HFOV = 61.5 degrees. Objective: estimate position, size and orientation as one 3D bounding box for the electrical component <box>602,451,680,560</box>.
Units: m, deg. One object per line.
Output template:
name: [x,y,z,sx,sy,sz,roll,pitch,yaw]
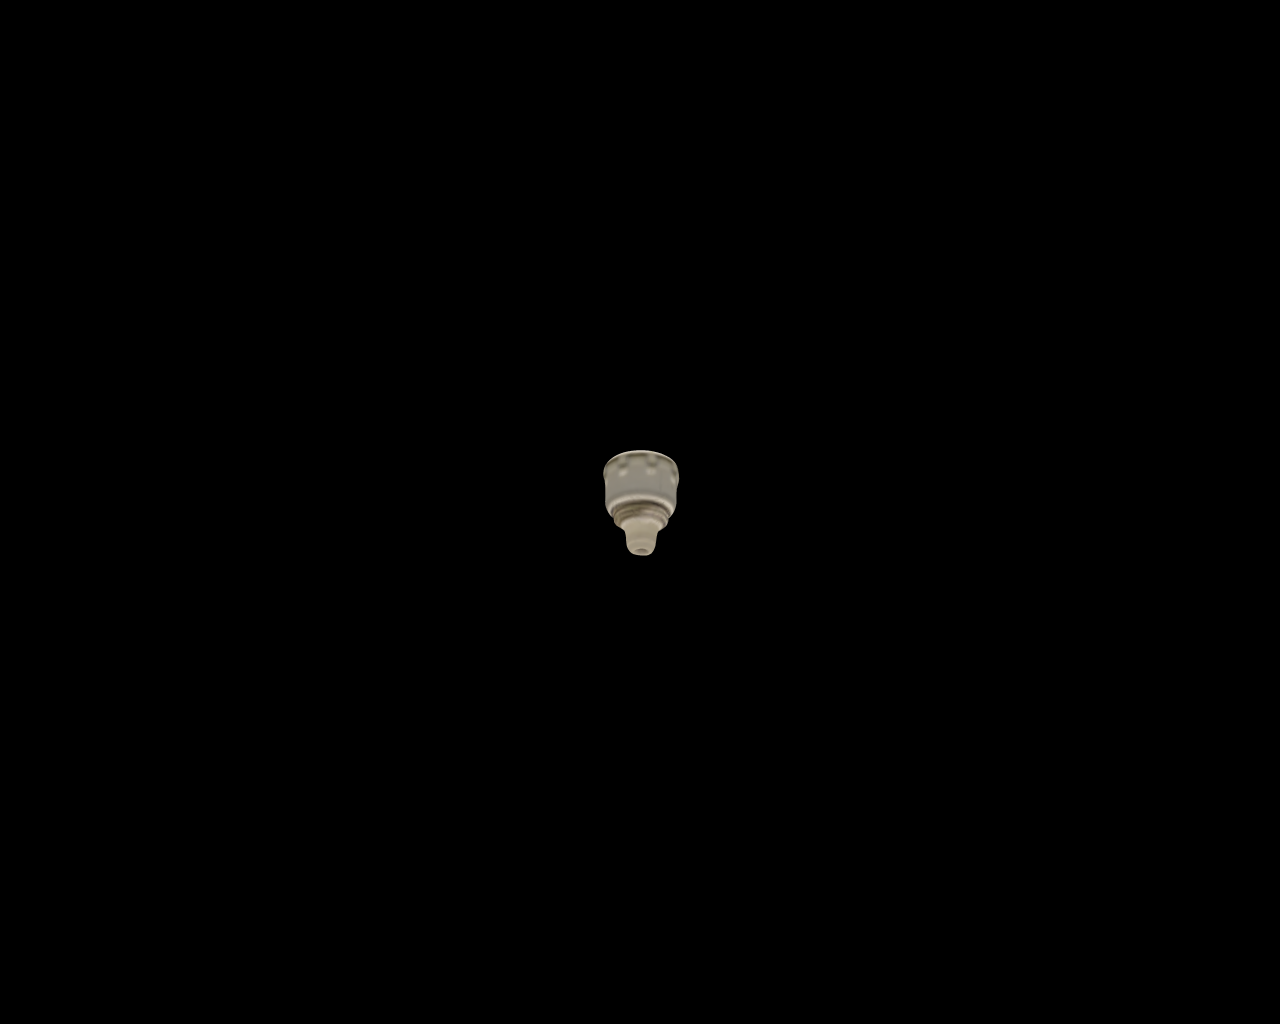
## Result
electrical component: [0.001,-0.003,0.650,0.048,0.062,0.048,0,-27,0]
